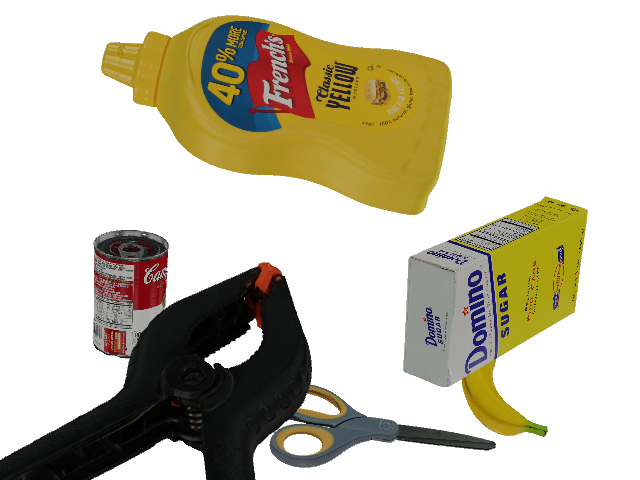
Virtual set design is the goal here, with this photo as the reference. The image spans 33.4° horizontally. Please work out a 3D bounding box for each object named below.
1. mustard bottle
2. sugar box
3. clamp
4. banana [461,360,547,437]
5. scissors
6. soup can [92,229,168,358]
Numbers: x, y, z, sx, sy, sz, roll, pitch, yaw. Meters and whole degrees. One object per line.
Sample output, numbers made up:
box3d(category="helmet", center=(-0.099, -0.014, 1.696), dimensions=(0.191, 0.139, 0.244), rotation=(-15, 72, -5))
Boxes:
box3d(category="mustard bottle", center=(-0.026, -0.079, 0.594), dimensions=(0.191, 0.096, 0.058), rotation=(13, -33, -3))
box3d(category="sugar box", center=(0.133, 0.035, 0.793), dimensions=(0.048, 0.093, 0.175), rotation=(18, 28, 37))
box3d(category="clamp", center=(-0.045, 0.075, 0.439), dimensions=(0.120, 0.039, 0.171), rotation=(25, 48, 19))
box3d(category="banana", center=(0.203, 0.179, 1.272), dimensions=(0.069, 0.037, 0.198), rotation=(9, 23, -15))
box3d(category="scissors", center=(0.044, 0.176, 0.924), dimensions=(0.202, 0.016, 0.096), rotation=(18, 42, 13))
box3d(category="soup can", center=(-0.177, 0.050, 0.989), dimensions=(0.068, 0.102, 0.068), rotation=(5, 21, -2))
